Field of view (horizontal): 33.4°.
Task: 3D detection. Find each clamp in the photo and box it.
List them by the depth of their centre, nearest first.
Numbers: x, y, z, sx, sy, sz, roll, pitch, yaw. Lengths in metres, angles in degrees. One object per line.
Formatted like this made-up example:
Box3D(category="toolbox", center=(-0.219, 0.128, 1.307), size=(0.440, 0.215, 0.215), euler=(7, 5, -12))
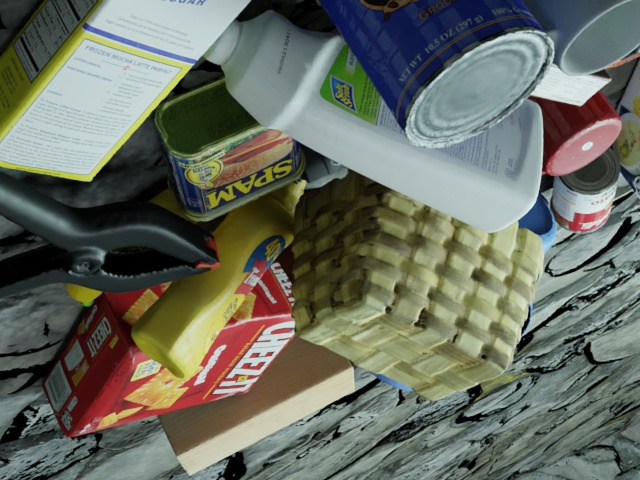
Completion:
Box3D(category="clamp", center=(-0.171, -0.001, 0.752), size=(0.209, 0.036, 0.165), euler=(-1, 146, -18))

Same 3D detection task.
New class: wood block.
Box3D(category="wood block", center=(-0.074, 0.162, 1.165), size=(0.206, 0.091, 0.090), euler=(-26, 157, -8))

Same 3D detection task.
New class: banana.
Box3D(category="banana", center=(-0.137, -0.006, 0.837), size=(0.198, 0.037, 0.069), euler=(-35, -179, 17))

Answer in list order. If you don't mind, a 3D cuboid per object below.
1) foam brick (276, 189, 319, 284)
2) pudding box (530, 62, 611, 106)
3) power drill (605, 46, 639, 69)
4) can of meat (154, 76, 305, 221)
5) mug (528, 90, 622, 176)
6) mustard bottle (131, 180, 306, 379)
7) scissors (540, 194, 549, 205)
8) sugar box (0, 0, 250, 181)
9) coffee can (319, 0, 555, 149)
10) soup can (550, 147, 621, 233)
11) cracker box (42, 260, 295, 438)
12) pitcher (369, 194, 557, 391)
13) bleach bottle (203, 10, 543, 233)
Box3D(category="foam brick", center=(-0.006, 0.001, 0.940), size=(0.052, 0.078, 0.051), euler=(-11, 149, -36))
Box3D(category="pudding box", center=(0.162, -0.151, 0.814), size=(0.113, 0.090, 0.039), euler=(-1, 144, -47))
Box3D(category="power drill", center=(0.316, -0.195, 0.881), size=(0.187, 0.057, 0.185), euler=(-16, 180, -27))
Box3D(category="can of meat", center=(-0.063, -0.071, 0.762), size=(0.102, 0.057, 0.084), euler=(-25, 153, -11))
Box3D(category="mug", center=(0.211, -0.105, 0.969), size=(0.093, 0.081, 0.117), euler=(-10, 149, -38))
Box3D(category="mustard bottle", center=(-0.073, 0.020, 0.868), size=(0.191, 0.058, 0.096), euler=(-53, 169, -17))
Box3D(category="scissors", center=(0.199, 0.014, 1.271), size=(0.202, 0.016, 0.096), euler=(-43, 152, 27))
Box3D(category="sugar box", center=(-0.126, -0.111, 0.627), size=(0.176, 0.048, 0.093), euler=(-45, 152, 23))
Box3D(category="coffee can", center=(0.063, -0.142, 0.657), size=(0.102, 0.140, 0.103), euler=(-24, 156, -12))
Box3D(category="soup can", center=(0.289, -0.058, 1.166), size=(0.068, 0.068, 0.102), euler=(-28, 156, -4))
Box3D(category="cracker box", center=(-0.131, 0.102, 1.005), size=(0.213, 0.072, 0.164), euler=(-8, 149, -41))
Box3D(category="pitcher", center=(0.146, 0.046, 1.127), size=(0.148, 0.145, 0.243), euler=(-4, 143, -41))
Box3D(category="bleach bottle", center=(0.034, -0.094, 0.721), size=(0.250, 0.102, 0.068), euler=(23, 145, -22))
